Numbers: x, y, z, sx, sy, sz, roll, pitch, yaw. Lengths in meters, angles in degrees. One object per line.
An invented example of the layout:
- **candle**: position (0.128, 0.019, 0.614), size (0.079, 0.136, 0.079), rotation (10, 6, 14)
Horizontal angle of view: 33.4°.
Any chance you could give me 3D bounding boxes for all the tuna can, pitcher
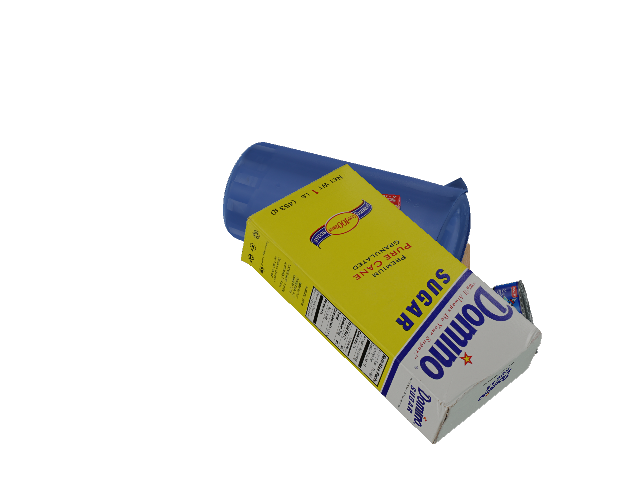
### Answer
- **tuna can**: position (0.222, 0.090, 1.218), size (0.034, 0.086, 0.086), rotation (-13, -3, 15)
- **pitcher**: position (0.022, -0.011, 1.095), size (0.243, 0.145, 0.149), rotation (18, 24, 20)

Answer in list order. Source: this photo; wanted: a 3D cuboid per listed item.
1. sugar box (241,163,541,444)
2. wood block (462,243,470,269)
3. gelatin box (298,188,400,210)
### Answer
- **sugar box**: position (0.042, 0.033, 0.664), size (0.093, 0.048, 0.176), rotation (-31, 59, -34)
- **wood block**: position (0.169, 0.077, 1.627), size (0.091, 0.090, 0.205), rotation (5, 21, 14)
- **gelatin box**: position (0.019, -0.016, 0.878), size (0.089, 0.030, 0.073), rotation (4, 23, 7)
